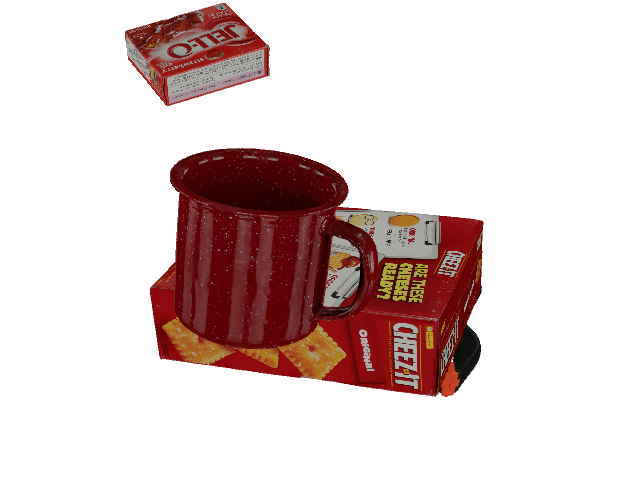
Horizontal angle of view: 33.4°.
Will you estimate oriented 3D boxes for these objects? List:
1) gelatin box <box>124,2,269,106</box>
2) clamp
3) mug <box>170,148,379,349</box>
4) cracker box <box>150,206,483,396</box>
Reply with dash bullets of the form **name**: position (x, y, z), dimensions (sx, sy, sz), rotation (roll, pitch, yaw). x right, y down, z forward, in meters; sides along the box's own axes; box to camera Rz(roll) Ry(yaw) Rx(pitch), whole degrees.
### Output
- **gelatin box**: position (-0.093, -0.143, 0.810), dimensions (0.089, 0.030, 0.073), rotation (-21, 47, -21)
- **clamp**: position (0.121, 0.084, 1.048), dimensions (0.120, 0.039, 0.171), rotation (-9, 38, -10)
- **mug**: position (-0.024, 0.007, 0.564), dimensions (0.117, 0.081, 0.093), rotation (15, 25, 18)
- **cracker box**: position (0.003, 0.037, 0.812), dimensions (0.214, 0.072, 0.164), rotation (6, 28, 18)
